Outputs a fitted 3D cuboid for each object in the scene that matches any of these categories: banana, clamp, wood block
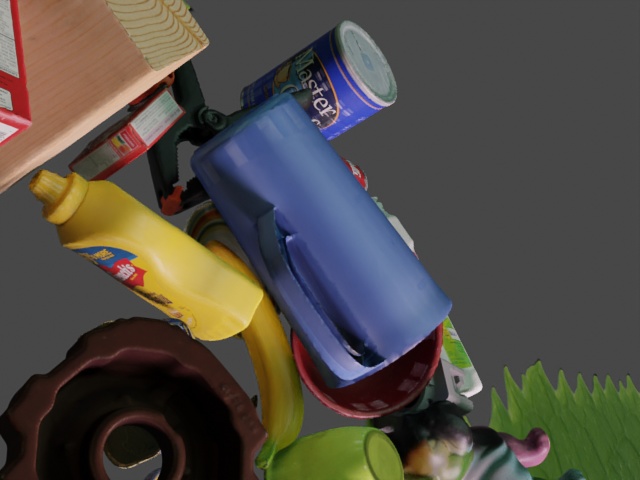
[{"bbox_3d":[-0.051,0.094,0.915,0.069,0.037,0.198,11,59,-65],"label":"banana"},{"bbox_3d":[-0.095,-0.105,1.003,0.164,0.036,0.210,20,54,-12],"label":"clamp"},{"bbox_3d":[-0.190,-0.107,0.720,0.091,0.206,0.090,56,27,-8],"label":"wood block"}]

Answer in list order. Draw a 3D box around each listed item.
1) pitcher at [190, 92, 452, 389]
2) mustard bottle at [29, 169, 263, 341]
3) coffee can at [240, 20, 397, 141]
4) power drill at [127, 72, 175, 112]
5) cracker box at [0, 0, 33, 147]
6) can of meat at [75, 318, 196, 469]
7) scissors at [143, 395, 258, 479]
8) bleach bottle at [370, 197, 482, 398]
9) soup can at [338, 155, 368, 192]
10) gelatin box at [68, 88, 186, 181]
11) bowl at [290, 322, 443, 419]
[{"bbox_3d":[-0.006,0.001,0.917,0.144,0.149,0.243,-38,97,-20],"label":"pitcher"},{"bbox_3d":[-0.140,0.007,0.819,0.191,0.096,0.058,38,67,-28],"label":"mustard bottle"},{"bbox_3d":[-0.002,-0.159,1.166,0.102,0.140,0.103,40,33,-34],"label":"coffee can"},{"bbox_3d":[-0.218,-0.200,0.930,0.187,0.057,0.184,15,55,-51],"label":"power drill"},{"bbox_3d":[-0.267,-0.129,0.657,0.072,0.164,0.214,24,45,-52],"label":"cracker box"},{"bbox_3d":[-0.125,0.109,0.791,0.083,0.058,0.102,-1,66,-62],"label":"can of meat"},{"bbox_3d":[-0.077,0.193,0.835,0.096,0.016,0.201,64,27,3],"label":"scissors"},{"bbox_3d":[0.097,0.066,1.205,0.102,0.068,0.251,12,52,-62],"label":"bleach bottle"},{"bbox_3d":[-0.005,-0.067,1.151,0.102,0.069,0.068,23,45,-50],"label":"soup can"},{"bbox_3d":[-0.161,-0.086,0.896,0.030,0.073,0.089,53,28,-15],"label":"gelatin box"},{"bbox_3d":[0.037,0.090,1.035,0.161,0.055,0.162,1,88,-23],"label":"bowl"}]
